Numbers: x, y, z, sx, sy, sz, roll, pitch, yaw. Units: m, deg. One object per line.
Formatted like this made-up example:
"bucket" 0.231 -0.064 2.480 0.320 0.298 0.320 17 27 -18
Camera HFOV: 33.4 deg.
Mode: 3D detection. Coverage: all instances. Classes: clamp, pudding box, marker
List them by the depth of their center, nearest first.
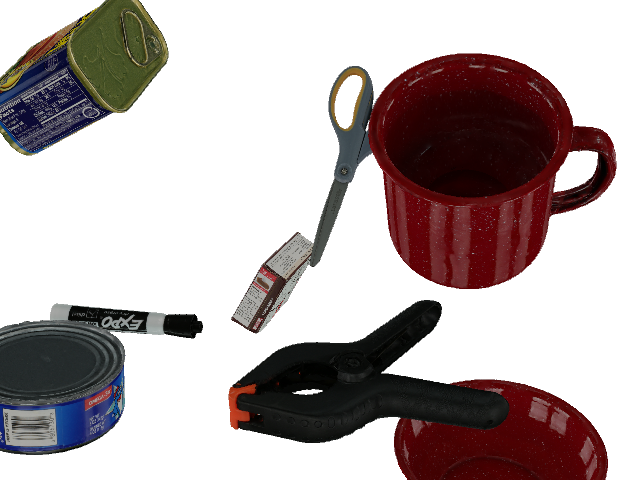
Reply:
"clamp" 0.024 0.084 0.689 0.171 0.039 0.120 -3 27 -8
"marker" -0.151 0.063 0.833 0.121 0.020 0.020 4 1 10
"pudding box" -0.053 0.050 1.270 0.039 0.090 0.113 32 28 5

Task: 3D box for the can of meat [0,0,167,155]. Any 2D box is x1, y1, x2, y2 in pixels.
"can of meat" -0.159 -0.108 0.696 0.084 0.057 0.102 -22 26 28

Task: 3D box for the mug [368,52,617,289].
"mug" 0.084 -0.031 0.520 0.117 0.093 0.081 -7 -36 3

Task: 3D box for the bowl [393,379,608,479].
"bowl" 0.137 0.178 0.827 0.162 0.055 0.162 0 32 0

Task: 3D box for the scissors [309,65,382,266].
"scissors" 0.043 -0.071 1.027 0.096 0.202 0.016 2 -12 6

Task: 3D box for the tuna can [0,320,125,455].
"tuna can" -0.146 0.076 0.562 0.086 0.034 0.086 2 23 -1
